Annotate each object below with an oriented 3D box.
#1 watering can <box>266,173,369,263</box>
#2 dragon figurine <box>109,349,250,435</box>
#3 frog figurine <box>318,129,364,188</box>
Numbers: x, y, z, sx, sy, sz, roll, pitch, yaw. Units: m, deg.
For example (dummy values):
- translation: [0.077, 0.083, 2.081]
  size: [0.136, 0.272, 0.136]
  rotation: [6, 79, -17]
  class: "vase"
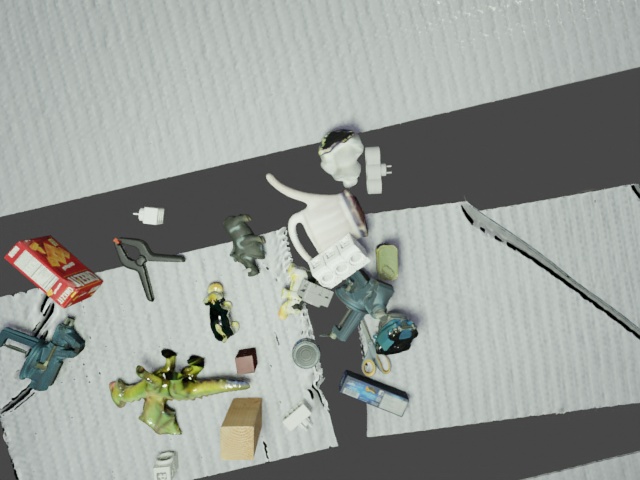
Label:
- translation: [0.004, -0.074, 1.477]
  size: [0.224, 0.105, 0.343]
  rotation: [-26, 111, 1]
  class: "watering can"
- translation: [-0.428, 0.469, 1.519]
  size: [0.410, 0.124, 0.239]
  rotation: [16, 109, 1]
  class: "dragon figurine"
- translation: [0.072, -0.239, 1.507]
  size: [0.138, 0.124, 0.156]
  rotation: [-40, 129, -7]
  class: "frog figurine"
